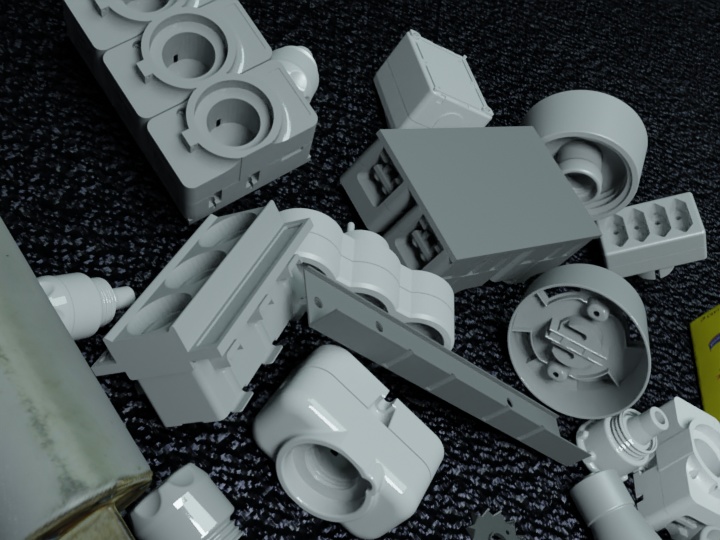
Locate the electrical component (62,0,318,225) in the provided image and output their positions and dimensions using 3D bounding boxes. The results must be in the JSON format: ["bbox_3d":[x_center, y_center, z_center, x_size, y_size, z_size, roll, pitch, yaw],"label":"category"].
[{"bbox_3d":[-0.103,-0.118,0.649,0.089,0.061,0.150,-30,78,-18],"label":"electrical component"}]

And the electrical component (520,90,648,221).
[{"bbox_3d":[0.181,-0.087,0.888,0.108,0.108,0.060,33,46,-17],"label":"electrical component"}]

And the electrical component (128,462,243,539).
[{"bbox_3d":[-0.076,0.125,0.505,0.062,0.043,0.043,50,38,2],"label":"electrical component"}]

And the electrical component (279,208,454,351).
[{"bbox_3d":[0.000,0.000,0.680,0.138,0.052,0.073,28,42,-23],"label":"electrical component"}]

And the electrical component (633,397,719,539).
[{"bbox_3d":[0.234,0.143,0.772,0.050,0.056,0.089,29,41,-22],"label":"electrical component"}]

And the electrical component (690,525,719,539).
[{"bbox_3d":[0.220,0.199,0.709,0.045,0.055,0.045,25,43,-26],"label":"electrical component"}]

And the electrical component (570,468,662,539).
[{"bbox_3d":[0.166,0.164,0.703,0.044,0.044,0.065,3,51,-42],"label":"electrical component"}]

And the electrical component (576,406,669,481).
[{"bbox_3d":[0.185,0.116,0.744,0.048,0.062,0.048,25,43,-26],"label":"electrical component"}]

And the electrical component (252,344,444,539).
[{"bbox_3d":[-0.008,0.096,0.586,0.095,0.054,0.059,44,38,-4],"label":"electrical component"}]

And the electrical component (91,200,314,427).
[{"bbox_3d":[-0.075,0.023,0.574,0.063,0.079,0.121,65,31,-25],"label":"electrical component"}]

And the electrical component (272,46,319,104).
[{"bbox_3d":[-0.050,-0.138,0.763,0.043,0.043,0.062,37,37,-13],"label":"electrical component"}]

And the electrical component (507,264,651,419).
[{"bbox_3d":[0.153,0.047,0.748,0.099,0.099,0.064,42,32,-6],"label":"electrical component"}]

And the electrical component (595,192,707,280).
[{"bbox_3d":[0.251,-0.017,0.924,0.075,0.083,0.047,64,16,-49],"label":"electrical component"}]

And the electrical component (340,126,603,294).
[{"bbox_3d":[0.082,-0.044,0.791,0.186,0.060,0.105,-9,64,-47],"label":"electrical component"}]

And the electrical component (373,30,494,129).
[{"bbox_3d":[0.053,-0.138,0.851,0.062,0.061,0.096,18,38,-32],"label":"electrical component"}]

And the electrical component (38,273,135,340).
[{"bbox_3d":[-0.142,0.018,0.546,0.061,0.035,0.035,-11,65,-50],"label":"electrical component"}]
